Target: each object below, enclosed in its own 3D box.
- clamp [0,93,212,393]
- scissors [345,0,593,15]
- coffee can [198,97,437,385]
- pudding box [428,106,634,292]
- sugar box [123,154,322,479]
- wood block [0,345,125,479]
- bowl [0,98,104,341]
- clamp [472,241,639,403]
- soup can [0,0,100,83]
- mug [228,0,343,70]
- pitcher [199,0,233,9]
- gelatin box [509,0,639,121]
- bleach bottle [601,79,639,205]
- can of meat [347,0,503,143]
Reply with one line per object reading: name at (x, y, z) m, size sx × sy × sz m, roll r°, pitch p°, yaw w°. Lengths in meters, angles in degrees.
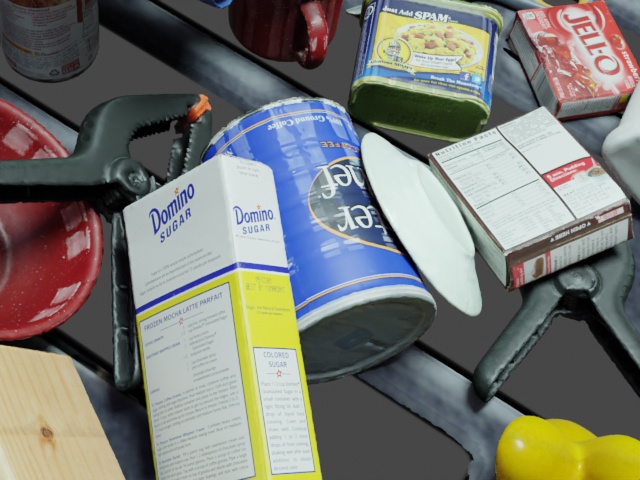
clamp at (-0.130, -0.033, 0.644) m, size 0.164 × 0.036 × 0.209 m, roll 43°, pitch 44°, yaw -19°
scissors at (0.126, -0.182, 0.816) m, size 0.201 × 0.016 × 0.096 m, roll -30°, pitch 68°, yaw -23°
coffee can at (-0.004, 0.001, 0.637) m, size 0.102 × 0.103 × 0.140 m, roll -14°, pitch 62°, yaw -16°
pudding box at (0.133, -0.029, 0.686) m, size 0.090 × 0.039 × 0.113 m, roll -23°, pitch 43°, yaw -6°
sugar box at (-0.056, 0.052, 0.577) m, size 0.048 × 0.094 × 0.176 m, roll 11°, pitch 64°, yaw -44°
wood block at (-0.139, 0.161, 0.512) m, size 0.090 × 0.090 × 0.206 m, roll -37°, pitch 65°, yaw 15°
bowl at (-0.208, -0.008, 0.618) m, size 0.161 × 0.055 × 0.162 m, roll 25°, pitch 49°, yaw -33°
clamp at (0.150, 0.038, 0.675) m, size 0.120 × 0.039 × 0.171 m, roll 2°, pitch 51°, yaw -5°
soup can at (-0.183, -0.162, 0.709) m, size 0.068 × 0.102 × 0.068 m, roll 4°, pitch 59°, yaw -6°
mug at (-0.019, -0.171, 0.750) m, size 0.093 × 0.081 × 0.117 m, roll -15°, pitch 62°, yaw -16°
pitcher at (-0.147, -0.235, 0.633) m, size 0.243 × 0.149 × 0.145 m, roll 17°, pitch 72°, yaw 5°
gelatin box at (0.189, -0.133, 0.786) m, size 0.073 × 0.030 × 0.089 m, roll -9°, pitch 61°, yaw -13°
bleach bottle at (0.280, -0.128, 0.763) m, size 0.102 × 0.068 × 0.250 m, roll 44°, pitch 55°, yaw -24°
can of meat at (0.073, -0.122, 0.748) m, size 0.102 × 0.057 × 0.084 m, roll 11°, pitch 61°, yaw -1°
